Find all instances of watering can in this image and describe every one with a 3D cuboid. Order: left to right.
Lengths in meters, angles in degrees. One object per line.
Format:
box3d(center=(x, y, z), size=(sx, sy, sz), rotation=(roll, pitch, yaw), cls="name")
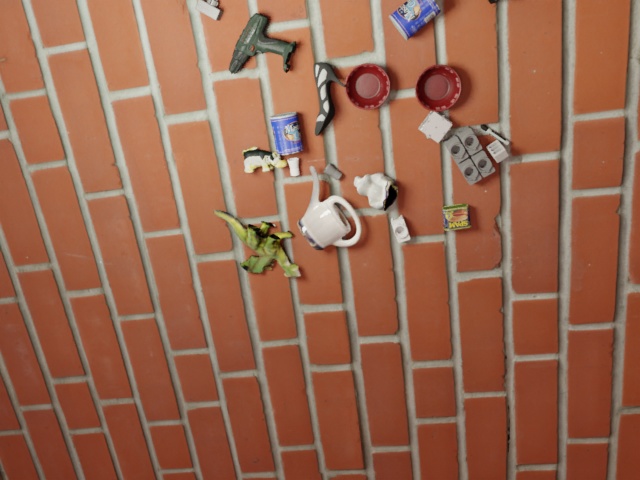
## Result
box3d(center=(0.006, -0.099, 1.977), size=(0.222, 0.106, 0.345), rotation=(-35, 103, 16), cls="watering can")

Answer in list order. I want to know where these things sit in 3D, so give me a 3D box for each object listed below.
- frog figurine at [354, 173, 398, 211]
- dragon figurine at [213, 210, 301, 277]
box3d(center=(0.208, -0.188, 1.946), size=(0.160, 0.124, 0.134), rotation=(21, 125, 37), cls="frog figurine")
box3d(center=(-0.256, 0.040, 2.058), size=(0.410, 0.124, 0.238), rotation=(22, 118, 0), cls="dragon figurine")
